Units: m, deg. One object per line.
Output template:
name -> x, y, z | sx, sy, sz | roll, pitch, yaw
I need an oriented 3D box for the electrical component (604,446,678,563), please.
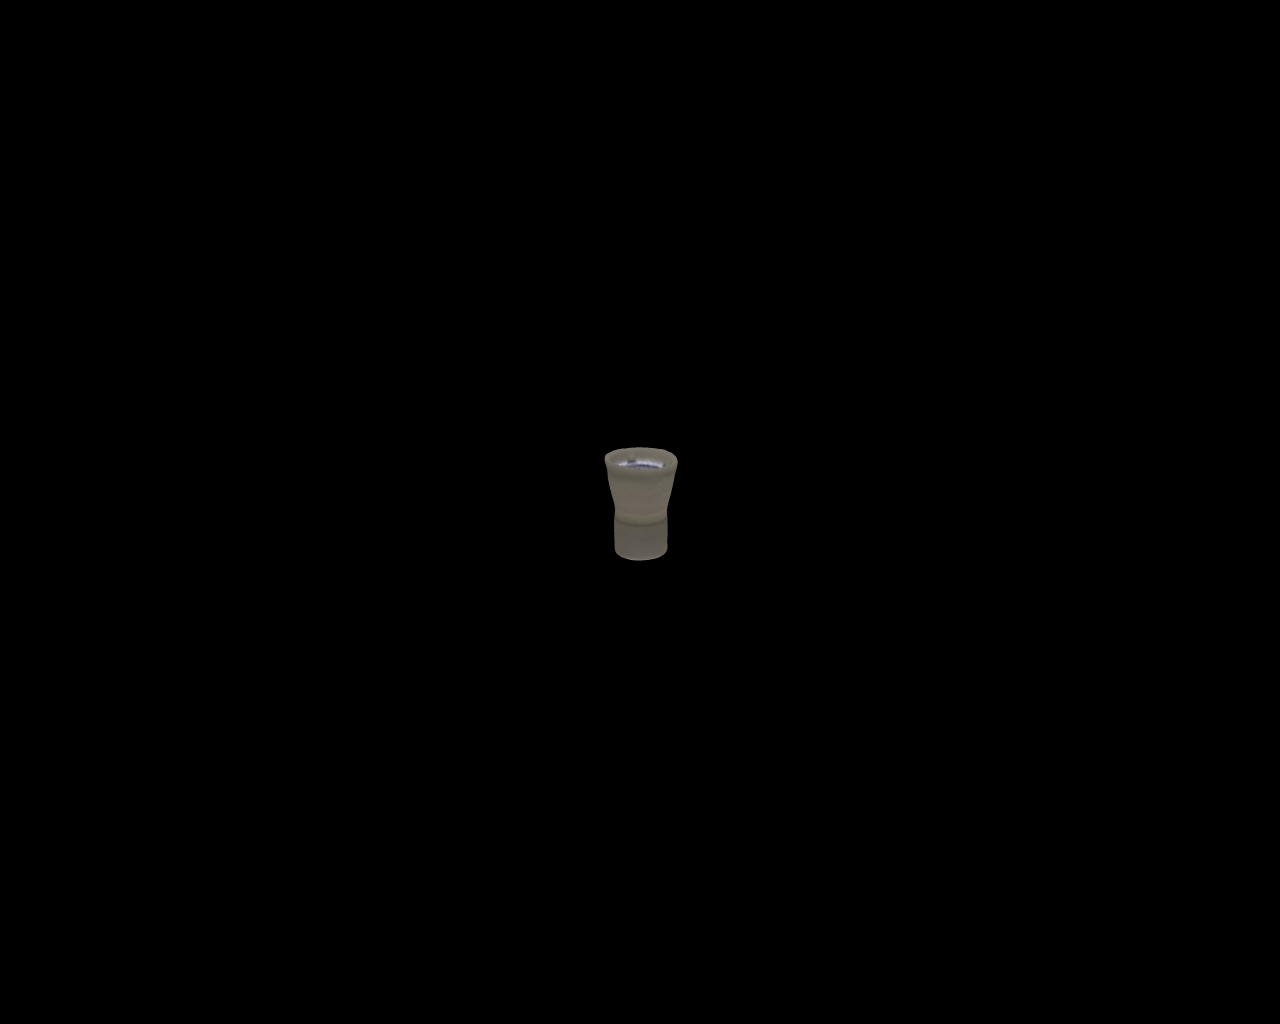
electrical component -> 0.001, -0.003, 0.650 | 0.044, 0.065, 0.044 | 0, 20, 0
